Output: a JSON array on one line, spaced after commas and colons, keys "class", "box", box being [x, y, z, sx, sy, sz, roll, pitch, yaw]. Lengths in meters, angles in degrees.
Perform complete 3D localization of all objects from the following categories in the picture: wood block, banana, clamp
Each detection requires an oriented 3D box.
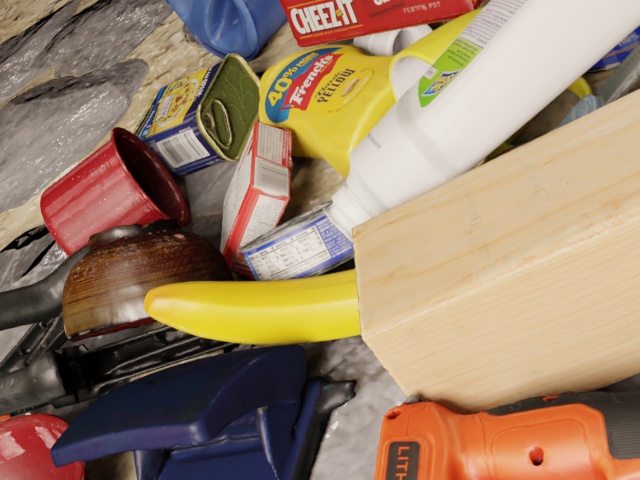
[{"class": "wood block", "box": [0.128, 0.005, 0.505, 0.206, 0.090, 0.090, -26, 34, 17]}, {"class": "banana", "box": [0.004, 0.028, 0.599, 0.198, 0.069, 0.037, -14, 42, 6]}, {"class": "clamp", "box": [-0.182, 0.042, 0.743, 0.171, 0.120, 0.039, -37, 68, -5]}, {"class": "clamp", "box": [-0.148, 0.084, 0.682, 0.164, 0.036, 0.210, -12, -7, -42]}]

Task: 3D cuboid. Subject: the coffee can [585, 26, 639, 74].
[{"class": "coffee can", "box": [0.166, -0.192, 0.677, 0.103, 0.140, 0.103, -25, 33, 18]}]

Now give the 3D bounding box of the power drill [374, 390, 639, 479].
[{"class": "power drill", "box": [0.112, 0.109, 0.421, 0.188, 0.057, 0.184, -17, 33, 23]}]

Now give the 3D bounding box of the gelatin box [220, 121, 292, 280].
[{"class": "gelatin box", "box": [-0.044, -0.029, 0.737, 0.089, 0.030, 0.073, -91, 22, -54]}]

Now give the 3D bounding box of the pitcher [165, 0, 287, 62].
[{"class": "pitcher", "box": [-0.030, -0.292, 1.009, 0.149, 0.145, 0.242, 32, 65, 24]}]

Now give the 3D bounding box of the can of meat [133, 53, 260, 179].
[{"class": "can of meat", "box": [-0.103, -0.100, 0.894, 0.084, 0.057, 0.102, -16, 36, 32]}]

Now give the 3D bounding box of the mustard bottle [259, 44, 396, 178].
[{"class": "mustard bottle", "box": [0.007, -0.102, 0.789, 0.096, 0.058, 0.192, -49, 33, -10]}]

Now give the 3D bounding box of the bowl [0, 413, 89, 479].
[{"class": "bowl", "box": [-0.184, 0.180, 0.608, 0.162, 0.055, 0.162, -25, 34, 18]}]

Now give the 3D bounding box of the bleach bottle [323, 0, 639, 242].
[{"class": "bleach bottle", "box": [0.100, -0.095, 0.582, 0.251, 0.068, 0.102, -44, 12, 7]}]

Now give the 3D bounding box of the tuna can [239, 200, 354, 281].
[{"class": "tuna can", "box": [-0.004, 0.001, 0.657, 0.086, 0.034, 0.086, -27, 4, 2]}]

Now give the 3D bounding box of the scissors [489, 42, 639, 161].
[{"class": "scissors", "box": [0.143, -0.049, 0.570, 0.202, 0.016, 0.096, -41, 37, 35]}]

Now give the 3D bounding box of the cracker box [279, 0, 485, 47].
[{"class": "cracker box", "box": [0.091, -0.224, 0.809, 0.164, 0.072, 0.213, -3, 29, 42]}]

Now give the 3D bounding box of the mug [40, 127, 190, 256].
[{"class": "mug", "box": [-0.158, -0.028, 0.836, 0.081, 0.093, 0.117, -35, 1, 11]}]
